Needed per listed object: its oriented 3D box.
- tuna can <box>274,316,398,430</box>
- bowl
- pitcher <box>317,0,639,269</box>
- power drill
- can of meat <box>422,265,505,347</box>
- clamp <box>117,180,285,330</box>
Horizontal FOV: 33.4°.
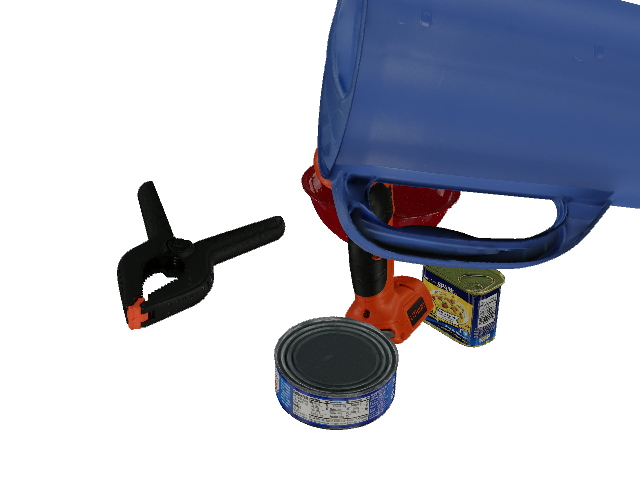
[{"bbox_3d":[0.011,0.092,0.740,0.086,0.034,0.086,1,33,-1],"label":"tuna can"},{"bbox_3d":[0.059,-0.035,1.092,0.162,0.055,0.162,3,27,-2],"label":"bowl"},{"bbox_3d":[0.121,-0.072,0.601,0.242,0.149,0.145,9,35,-8],"label":"pitcher"},{"bbox_3d":[0.055,-0.020,0.903,0.057,0.188,0.184,0,18,27],"label":"power drill"},{"bbox_3d":[0.164,0.067,1.258,0.057,0.084,0.102,-23,38,-34],"label":"can of meat"},{"bbox_3d":[-0.150,0.012,1.069,0.165,0.036,0.209,19,39,16],"label":"clamp"}]
